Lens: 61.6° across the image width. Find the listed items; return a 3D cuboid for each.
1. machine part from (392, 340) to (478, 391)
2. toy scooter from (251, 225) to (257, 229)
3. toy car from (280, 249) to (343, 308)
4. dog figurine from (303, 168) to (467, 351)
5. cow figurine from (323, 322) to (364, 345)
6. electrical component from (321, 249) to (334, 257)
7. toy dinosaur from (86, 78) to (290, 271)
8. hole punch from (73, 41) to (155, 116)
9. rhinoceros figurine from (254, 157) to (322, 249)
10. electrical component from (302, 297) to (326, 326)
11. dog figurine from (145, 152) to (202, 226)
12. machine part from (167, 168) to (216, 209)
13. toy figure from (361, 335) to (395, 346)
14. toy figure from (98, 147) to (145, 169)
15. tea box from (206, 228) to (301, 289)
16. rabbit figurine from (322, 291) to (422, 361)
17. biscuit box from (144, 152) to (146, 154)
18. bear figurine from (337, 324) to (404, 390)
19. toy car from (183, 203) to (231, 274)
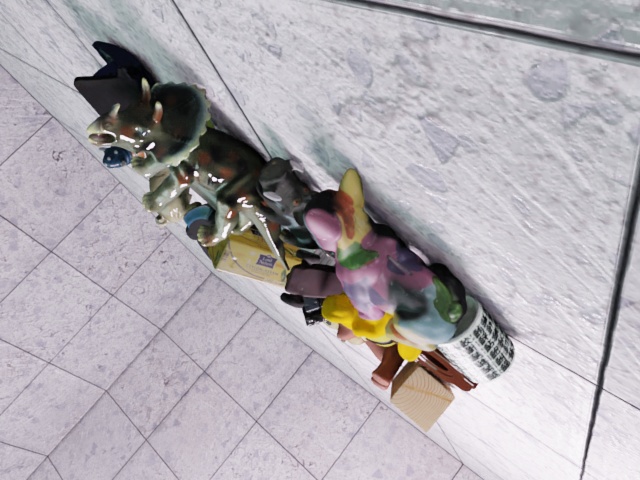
[{"bbox_3d":[0.208,0.194,0.936,0.179,0.056,0.179,36,165,11],"label":"machine part"},{"bbox_3d":[-0.110,0.009,1.167,0.184,0.075,0.135,36,164,8],"label":"toy scooter"},{"bbox_3d":[0.000,0.065,0.878,0.053,0.089,0.202,26,-172,33],"label":"toy car"},{"bbox_3d":[0.070,0.021,0.657,0.192,0.108,0.219,26,158,48],"label":"dog figurine"},{"bbox_3d":[0.037,0.177,1.292,0.195,0.085,0.127,40,173,2],"label":"cow figurine"},{"bbox_3d":[-0.002,-0.003,0.946,0.094,0.021,0.063,46,166,-24],"label":"electrical component"},{"bbox_3d":[-0.152,-0.098,0.828,0.404,0.192,0.131,29,-144,-32],"label":"toy dinosaur"},{"bbox_3d":[-0.322,-0.261,0.892,0.116,0.092,0.142,5,154,12],"label":"hole punch"},{"bbox_3d":[-0.039,-0.048,0.795,0.112,0.073,0.190,31,164,39],"label":"rhinoceros figurine"},{"bbox_3d":[-0.016,0.120,1.131,0.134,0.058,0.115,67,-178,-79],"label":"electrical component"},{"bbox_3d":[-0.329,-0.139,1.097,0.121,0.172,0.190,10,155,45],"label":"dog figurine"},{"bbox_3d":[-0.211,-0.118,1.018,0.243,0.079,0.079,40,166,0],"label":"machine part"},{"bbox_3d":[0.108,0.149,1.013,0.089,0.082,0.180,35,163,24],"label":"toy figure"},{"bbox_3d":[-0.329,-0.182,0.973,0.064,0.154,0.057,31,161,30],"label":"toy figure"},{"bbox_3d":[-0.118,0.028,1.010,0.169,0.068,0.098,17,-161,-31],"label":"tea box"},{"bbox_3d":[0.107,0.113,0.821,0.162,0.122,0.173,48,155,-17],"label":"rabbit figurine"},{"bbox_3d":[-0.361,-0.223,1.130,0.063,0.059,0.202,29,162,37],"label":"biscuit box"},{"bbox_3d":[0.094,0.211,1.154,0.196,0.132,0.120,31,163,12],"label":"bear figurine"},{"bbox_3d":[-0.192,-0.016,1.100,0.109,0.103,0.161,-22,110,42],"label":"toy car"}]
